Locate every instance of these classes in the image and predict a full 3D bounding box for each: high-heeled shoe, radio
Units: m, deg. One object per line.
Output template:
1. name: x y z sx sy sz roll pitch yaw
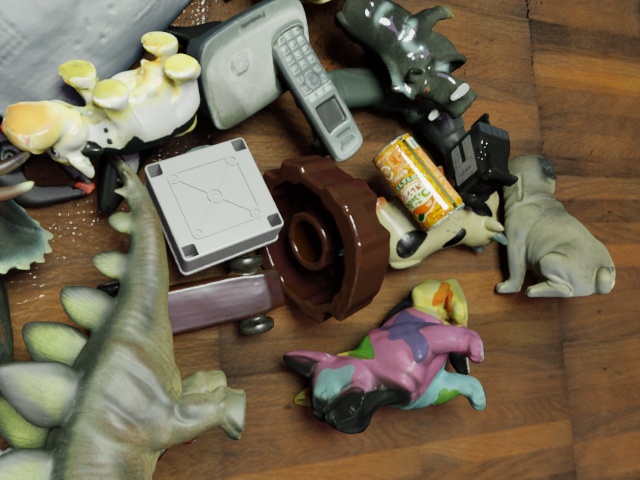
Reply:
1. high-heeled shoe: -0.149 -0.133 0.589 0.145 0.086 0.248 16 79 -26
2. radio: -0.227 -0.205 0.487 0.229 0.073 0.131 -51 123 -7

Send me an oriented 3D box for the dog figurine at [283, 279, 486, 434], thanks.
1. dog figurine: 0.071 0.132 0.623 0.219 0.192 0.108 -7 124 2

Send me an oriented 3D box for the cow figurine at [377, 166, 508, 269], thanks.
1. cow figurine: 0.154 -0.022 0.686 0.195 0.085 0.127 -26 86 -24

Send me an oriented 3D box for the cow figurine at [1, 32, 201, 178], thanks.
1. cow figurine: -0.183 -0.106 0.470 0.167 0.098 0.068 -34 65 -28

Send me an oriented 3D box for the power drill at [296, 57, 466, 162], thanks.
1. power drill: 0.084 -0.168 0.681 0.207 0.086 0.232 -21 89 -18

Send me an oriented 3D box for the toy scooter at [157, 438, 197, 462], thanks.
1. toy scooter: -0.201 0.188 0.522 0.135 0.075 0.183 -28 99 -17

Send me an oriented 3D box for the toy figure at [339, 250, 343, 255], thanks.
1. toy figure: 0.034 -0.002 0.630 0.064 0.058 0.154 -16 110 -6

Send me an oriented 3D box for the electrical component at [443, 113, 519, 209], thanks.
1. electrical component: 0.191 -0.105 0.650 0.048 0.075 0.119 11 62 -22

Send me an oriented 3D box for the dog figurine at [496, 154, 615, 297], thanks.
1. dog figurine: 0.306 -0.025 0.702 0.121 0.172 0.190 -4 92 -32

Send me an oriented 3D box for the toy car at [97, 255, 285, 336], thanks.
1. toy car: -0.139 0.071 0.576 0.202 0.053 0.089 -13 93 -18

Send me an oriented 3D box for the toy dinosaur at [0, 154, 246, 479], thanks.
1. toy dinosaur: -0.167 0.144 0.451 0.198 0.105 0.471 14 66 -24

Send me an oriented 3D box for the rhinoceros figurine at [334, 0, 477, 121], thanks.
1. rhinoceros figurine: 0.106 -0.220 0.626 0.190 0.073 0.112 38 65 -11

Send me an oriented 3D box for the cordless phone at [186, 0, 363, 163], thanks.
1. cordless phone: -0.043 -0.143 0.560 0.146 0.089 0.184 -43 106 -29

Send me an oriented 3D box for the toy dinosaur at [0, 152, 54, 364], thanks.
1. toy dinosaur: -0.336 0.093 0.463 0.192 0.131 0.404 0 100 -27

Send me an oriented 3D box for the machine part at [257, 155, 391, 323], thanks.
1. machine part: -0.001 -0.002 0.573 0.056 0.179 0.179 -20 90 -36
